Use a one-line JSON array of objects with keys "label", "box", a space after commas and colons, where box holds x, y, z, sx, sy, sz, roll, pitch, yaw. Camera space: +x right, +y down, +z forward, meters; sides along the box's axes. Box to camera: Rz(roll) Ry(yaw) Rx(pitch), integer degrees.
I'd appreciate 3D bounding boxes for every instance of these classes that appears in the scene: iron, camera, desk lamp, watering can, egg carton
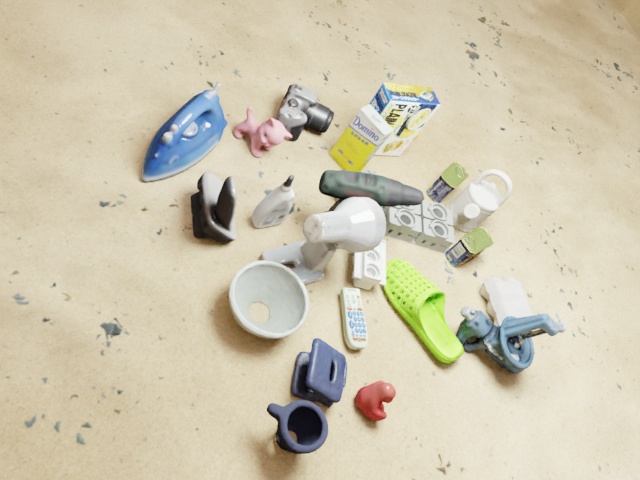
[{"label": "iron", "box": [-0.296, -0.241, 1.251, 0.119, 0.141, 0.259, 35, 50, -3]}, {"label": "camera", "box": [-0.035, -0.325, 1.466, 0.137, 0.100, 0.143, 23, 52, -12]}, {"label": "desk lamp", "box": [0.011, 0.004, 1.204, 0.204, 0.213, 0.118, -16, 68, -34]}, {"label": "watering can", "box": [0.422, -0.105, 1.499, 0.101, 0.193, 0.173, 27, 51, -9]}, {"label": "egg carton", "box": [0.465, 0.163, 1.429, 0.107, 0.069, 0.150, 0, 60, -27]}]

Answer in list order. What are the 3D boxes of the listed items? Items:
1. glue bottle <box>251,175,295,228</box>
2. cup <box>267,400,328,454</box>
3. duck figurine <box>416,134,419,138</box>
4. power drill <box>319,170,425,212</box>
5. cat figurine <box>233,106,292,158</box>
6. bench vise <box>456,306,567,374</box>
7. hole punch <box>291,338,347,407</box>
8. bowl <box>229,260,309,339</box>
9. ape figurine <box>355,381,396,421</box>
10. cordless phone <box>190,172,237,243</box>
[{"label": "glue bottle", "box": [-0.089, -0.087, 1.237, 0.078, 0.173, 0.037, -12, 66, -32]}, {"label": "cup", "box": [-0.055, 0.339, 1.030, 0.118, 0.094, 0.092, 32, 51, -5]}, {"label": "duck figurine", "box": [0.271, -0.357, 1.655, 0.078, 0.086, 0.104, 4, 58, -25]}, {"label": "power drill", "box": [0.091, -0.078, 1.302, 0.230, 0.208, 0.075, 15, 54, -18]}, {"label": "cat figurine", "box": [-0.134, -0.263, 1.365, 0.128, 0.117, 0.067, 44, 51, 5]}, {"label": "bench vise", "box": [0.420, 0.212, 1.276, 0.208, 0.219, 0.121, 18, 53, -16]}, {"label": "hole punch", "box": [0.008, 0.257, 1.118, 0.101, 0.091, 0.108, 20, 53, -14]}, {"label": "bowl", "box": [-0.110, 0.129, 1.150, 0.168, 0.074, 0.167, 13, 55, -19]}, {"label": "ape figurine", "box": [0.118, 0.312, 1.138, 0.076, 0.092, 0.078, 31, 51, -6]}, {"label": "cordless phone", "box": [-0.200, -0.092, 1.176, 0.094, 0.185, 0.147, -1, 60, -28]}]
